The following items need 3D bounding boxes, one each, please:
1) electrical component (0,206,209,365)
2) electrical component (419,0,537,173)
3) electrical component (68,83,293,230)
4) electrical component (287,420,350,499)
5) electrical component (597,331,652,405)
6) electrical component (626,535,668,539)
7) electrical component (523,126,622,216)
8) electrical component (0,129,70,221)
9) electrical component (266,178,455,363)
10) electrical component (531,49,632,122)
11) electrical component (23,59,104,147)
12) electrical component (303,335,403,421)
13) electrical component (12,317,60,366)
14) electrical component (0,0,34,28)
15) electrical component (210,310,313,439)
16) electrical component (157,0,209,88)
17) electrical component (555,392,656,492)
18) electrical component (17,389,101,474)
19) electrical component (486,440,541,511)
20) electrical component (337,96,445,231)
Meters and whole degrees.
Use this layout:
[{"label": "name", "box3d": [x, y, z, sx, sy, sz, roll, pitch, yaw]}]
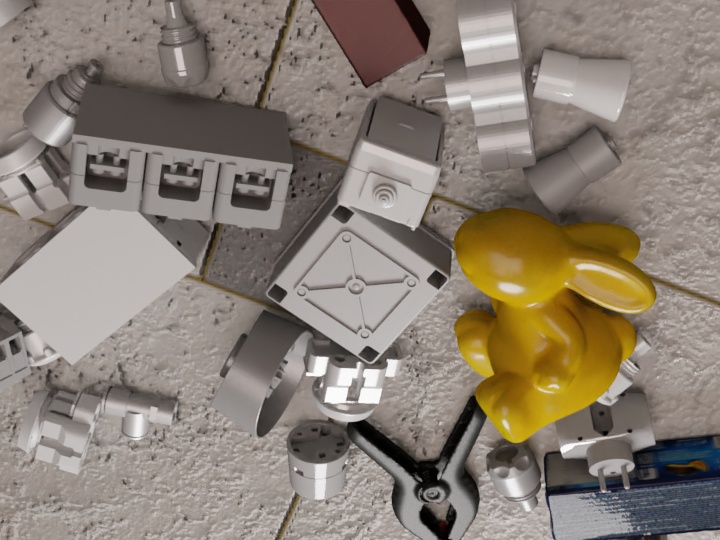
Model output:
[{"label": "electrical component", "box3d": [-0.206, -0.007, 0.864, 0.150, 0.061, 0.089, -36, 110, 24]}, {"label": "electrical component", "box3d": [0.080, -0.133, 0.762, 0.074, 0.052, 0.138, -7, 118, 11]}, {"label": "electrical component", "box3d": [-0.130, -0.079, 0.781, 0.150, 0.089, 0.061, 7, 121, -12]}, {"label": "electrical component", "box3d": [-0.037, 0.168, 0.948, 0.055, 0.055, 0.047, 5, 124, 4]}, {"label": "electrical component", "box3d": [0.207, 0.075, 0.871, 0.062, 0.048, 0.048, -43, 107, 15]}, {"label": "electrical component", "box3d": [0.226, 0.261, 0.971, 0.083, 0.047, 0.075, 12, 120, 0]}, {"label": "electrical component", "box3d": [0.159, -0.076, 0.792, 0.065, 0.044, 0.044, -35, 110, 18]}, {"label": "electrical component", "box3d": [-0.256, -0.077, 0.841, 0.066, 0.048, 0.055, -19, 123, 17]}, {"label": "electrical component", "box3d": [0.000, 0.000, 0.845, 0.109, 0.056, 0.108, 34, 118, -12]}, {"label": "electrical component", "box3d": [0.154, -0.133, 0.760, 0.065, 0.044, 0.044, 13, 120, 5]}, {"label": "electrical component", "box3d": [-0.220, -0.128, 0.810, 0.040, 0.040, 0.078, 40, 116, -15]}, {"label": "electrical component", "box3d": [-0.009, 0.088, 0.895, 0.078, 0.058, 0.057, 3, 123, -14]}, {"label": "electrical component", "box3d": [-0.276, 0.047, 0.915, 0.048, 0.048, 0.062, -20, 108, 17]}, {"label": "electrical component", "box3d": [-0.277, -0.212, 0.767, 0.043, 0.043, 0.081, -29, 112, 21]}, {"label": "electrical component", "box3d": [-0.078, 0.084, 0.882, 0.064, 0.099, 0.099, 29, 119, -2]}, {"label": "electrical component", "box3d": [-0.131, -0.165, 0.781, 0.035, 0.035, 0.061, -3, 117, 9]}, {"label": "electrical component", "box3d": [0.206, 0.146, 0.891, 0.077, 0.079, 0.043, -11, 145, 13]}, {"label": "electrical component", "box3d": [-0.269, 0.140, 0.959, 0.057, 0.058, 0.078, 18, 120, -7]}, {"label": "electrical component", "box3d": [0.138, 0.183, 0.940, 0.043, 0.043, 0.062, -17, 117, 16]}, {"label": "electrical component", "box3d": [0.024, -0.078, 0.775, 0.062, 0.096, 0.061, 19, 120, -4]}]
